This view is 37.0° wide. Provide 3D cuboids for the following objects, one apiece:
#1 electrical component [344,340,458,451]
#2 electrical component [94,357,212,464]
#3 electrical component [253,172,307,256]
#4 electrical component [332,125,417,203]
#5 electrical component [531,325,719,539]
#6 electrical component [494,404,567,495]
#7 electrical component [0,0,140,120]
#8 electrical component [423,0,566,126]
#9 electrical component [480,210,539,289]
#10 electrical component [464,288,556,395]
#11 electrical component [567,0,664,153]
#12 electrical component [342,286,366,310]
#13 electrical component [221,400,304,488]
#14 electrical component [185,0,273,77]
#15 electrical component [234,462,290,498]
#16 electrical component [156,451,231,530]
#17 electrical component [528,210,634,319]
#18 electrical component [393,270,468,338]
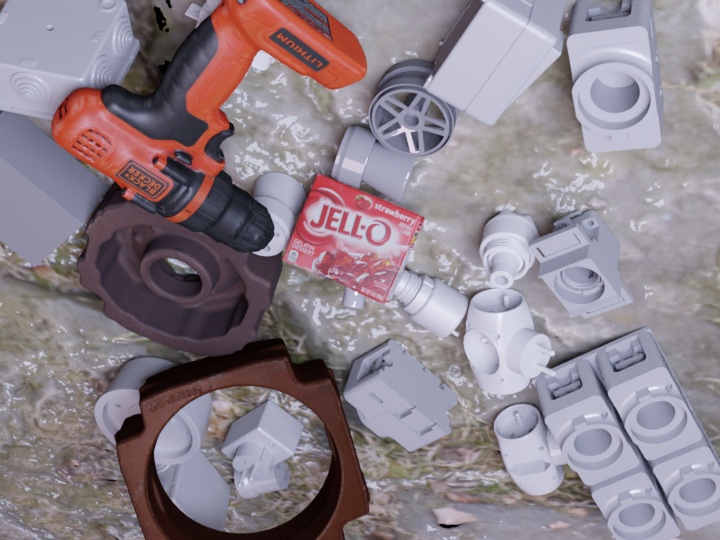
[{"bbox_3d":[0.034,0.115,0.967,0.089,0.050,0.056,41,130,-20],"label":"electrical component"},{"bbox_3d":[-0.197,0.132,1.052,0.108,0.060,0.108,9,133,10],"label":"electrical component"},{"bbox_3d":[-0.071,-0.044,0.852,0.045,0.055,0.045,9,133,10],"label":"electrical component"},{"bbox_3d":[0.012,-0.079,0.800,0.055,0.045,0.045,20,134,1],"label":"electrical component"},{"bbox_3d":[0.235,0.150,0.905,0.105,0.060,0.186,-26,120,15],"label":"electrical component"},{"bbox_3d":[0.170,0.158,0.967,0.079,0.043,0.077,-14,125,18],"label":"electrical component"},{"bbox_3d":[-0.217,-0.156,0.769,0.100,0.099,0.048,12,147,8],"label":"electrical component"},{"bbox_3d":[0.088,-0.142,0.705,0.061,0.061,0.096,29,134,-8],"label":"electrical component"},{"bbox_3d":[0.112,-0.012,0.815,0.043,0.062,0.043,9,133,10],"label":"electrical component"},{"bbox_3d":[0.126,0.063,0.868,0.079,0.044,0.077,22,129,46],"label":"electrical component"},{"bbox_3d":[0.167,-0.125,0.698,0.050,0.055,0.089,-3,130,21],"label":"electrical component"},{"bbox_3d":[0.000,0.000,0.860,0.048,0.062,0.048,12,176,1],"label":"electrical component"},{"bbox_3d":[-0.101,0.179,1.052,0.047,0.076,0.066,40,131,-19],"label":"electrical component"},{"bbox_3d":[-0.087,-0.174,0.746,0.066,0.048,0.055,25,142,-5],"label":"electrical component"},{"bbox_3d":[-0.101,0.212,1.109,0.046,0.040,0.040,-15,125,22],"label":"electrical component"},{"bbox_3d":[-0.183,0.240,1.121,0.048,0.099,0.099,-21,123,17],"label":"electrical component"},{"bbox_3d":[0.167,-0.007,0.802,0.042,0.063,0.081,-22,121,35],"label":"electrical component"},{"bbox_3d":[0.052,0.023,0.883,0.078,0.040,0.040,33,133,-12],"label":"electrical component"}]
